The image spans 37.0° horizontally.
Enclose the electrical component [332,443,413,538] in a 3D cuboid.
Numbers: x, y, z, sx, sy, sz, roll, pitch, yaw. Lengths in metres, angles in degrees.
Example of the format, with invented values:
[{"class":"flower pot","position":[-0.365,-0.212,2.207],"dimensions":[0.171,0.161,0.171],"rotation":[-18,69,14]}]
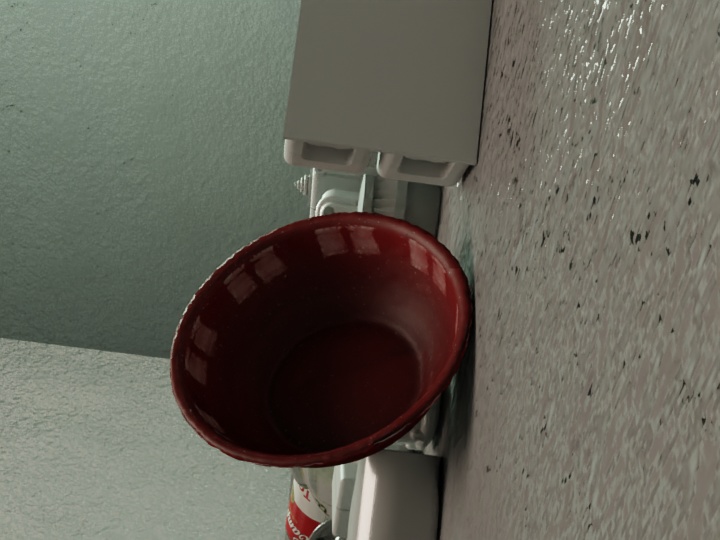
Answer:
[{"class":"electrical component","position":[0.011,0.116,0.659],"dimensions":[0.065,0.047,0.076],"rotation":[-96,14,-73]}]

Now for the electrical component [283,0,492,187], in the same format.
[{"class":"electrical component","position":[0.019,-0.149,0.626],"dimensions":[0.060,0.105,0.186],"rotation":[116,161,-78]}]

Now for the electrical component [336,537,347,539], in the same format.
[{"class":"electrical component","position":[0.002,0.185,0.705],"dimensions":[0.040,0.040,0.078],"rotation":[-86,6,-46]}]

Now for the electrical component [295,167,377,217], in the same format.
[{"class":"electrical component","position":[-0.007,-0.059,0.895],"dimensions":[0.061,0.096,0.061],"rotation":[-93,7,-68]}]

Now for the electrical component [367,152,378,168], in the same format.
[{"class":"electrical component","position":[0.029,-0.100,0.708],"dimensions":[0.096,0.062,0.061],"rotation":[-88,6,-53]}]

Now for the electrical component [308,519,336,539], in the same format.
[{"class":"electrical component","position":[-0.012,0.209,0.785],"dimensions":[0.047,0.055,0.055],"rotation":[98,179,-77]}]

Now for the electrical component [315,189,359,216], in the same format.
[{"class":"electrical component","position":[0.000,0.000,0.823],"dimensions":[0.057,0.078,0.113],"rotation":[-87,5,-77]}]

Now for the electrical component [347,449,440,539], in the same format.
[{"class":"electrical component","position":[0.015,0.137,0.584],"dimensions":[0.079,0.043,0.077],"rotation":[117,160,-79]}]

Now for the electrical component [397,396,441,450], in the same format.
[{"class":"electrical component","position":[0.013,0.074,0.603],"dimensions":[0.048,0.062,0.048],"rotation":[-172,90,-86]}]
